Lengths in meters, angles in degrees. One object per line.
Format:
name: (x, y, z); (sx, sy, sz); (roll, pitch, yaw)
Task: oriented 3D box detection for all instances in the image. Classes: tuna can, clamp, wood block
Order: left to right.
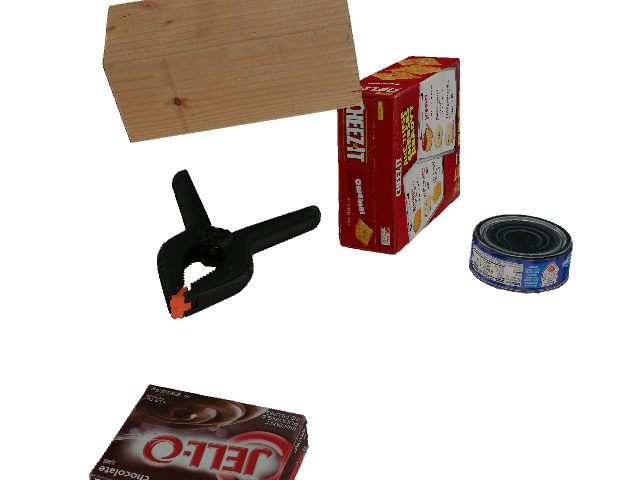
clamp: (-0.112, 0.001, 1.069); (0.165, 0.036, 0.209); (19, 39, 15)
wood block: (-0.073, -0.160, 0.923); (0.206, 0.090, 0.091); (-9, -44, 3)
tuna can: (0.171, 0.010, 0.912); (0.086, 0.034, 0.086); (1, 27, -1)

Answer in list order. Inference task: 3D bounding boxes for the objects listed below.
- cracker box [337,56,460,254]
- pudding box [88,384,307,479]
cracker box: (0.087, -0.098, 1.138); (0.072, 0.164, 0.213); (7, 21, 24)
pudding box: (-0.074, 0.140, 0.667); (0.113, 0.039, 0.090); (7, 31, 14)
